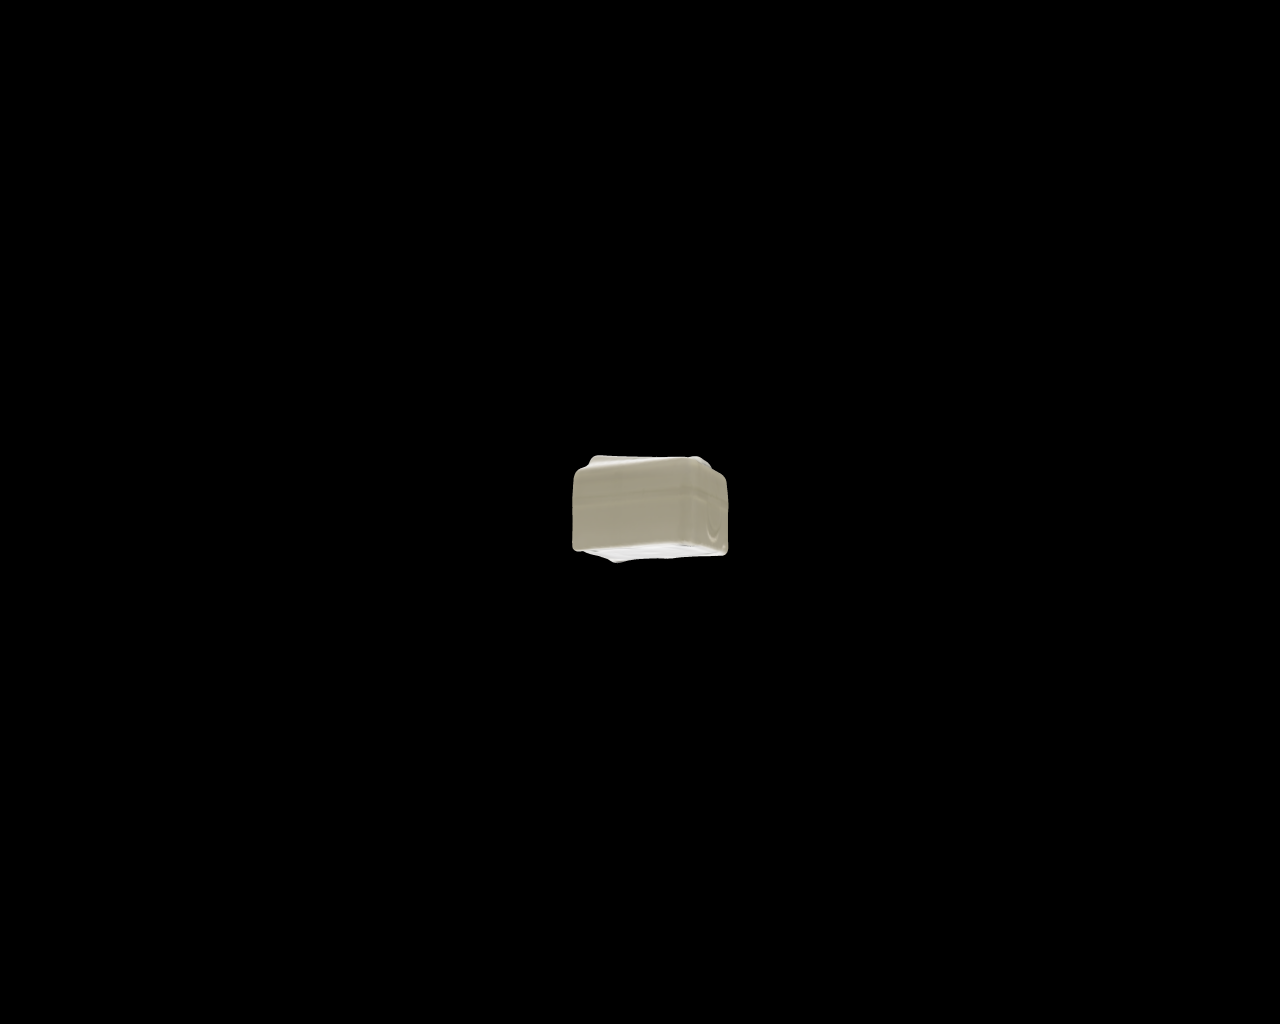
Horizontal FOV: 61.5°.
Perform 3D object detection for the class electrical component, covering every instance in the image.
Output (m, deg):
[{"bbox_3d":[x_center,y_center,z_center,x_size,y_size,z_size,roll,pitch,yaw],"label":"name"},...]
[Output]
[{"bbox_3d":[0.001,-0.003,0.650,0.096,0.061,0.061,-5,-11,24],"label":"electrical component"}]
